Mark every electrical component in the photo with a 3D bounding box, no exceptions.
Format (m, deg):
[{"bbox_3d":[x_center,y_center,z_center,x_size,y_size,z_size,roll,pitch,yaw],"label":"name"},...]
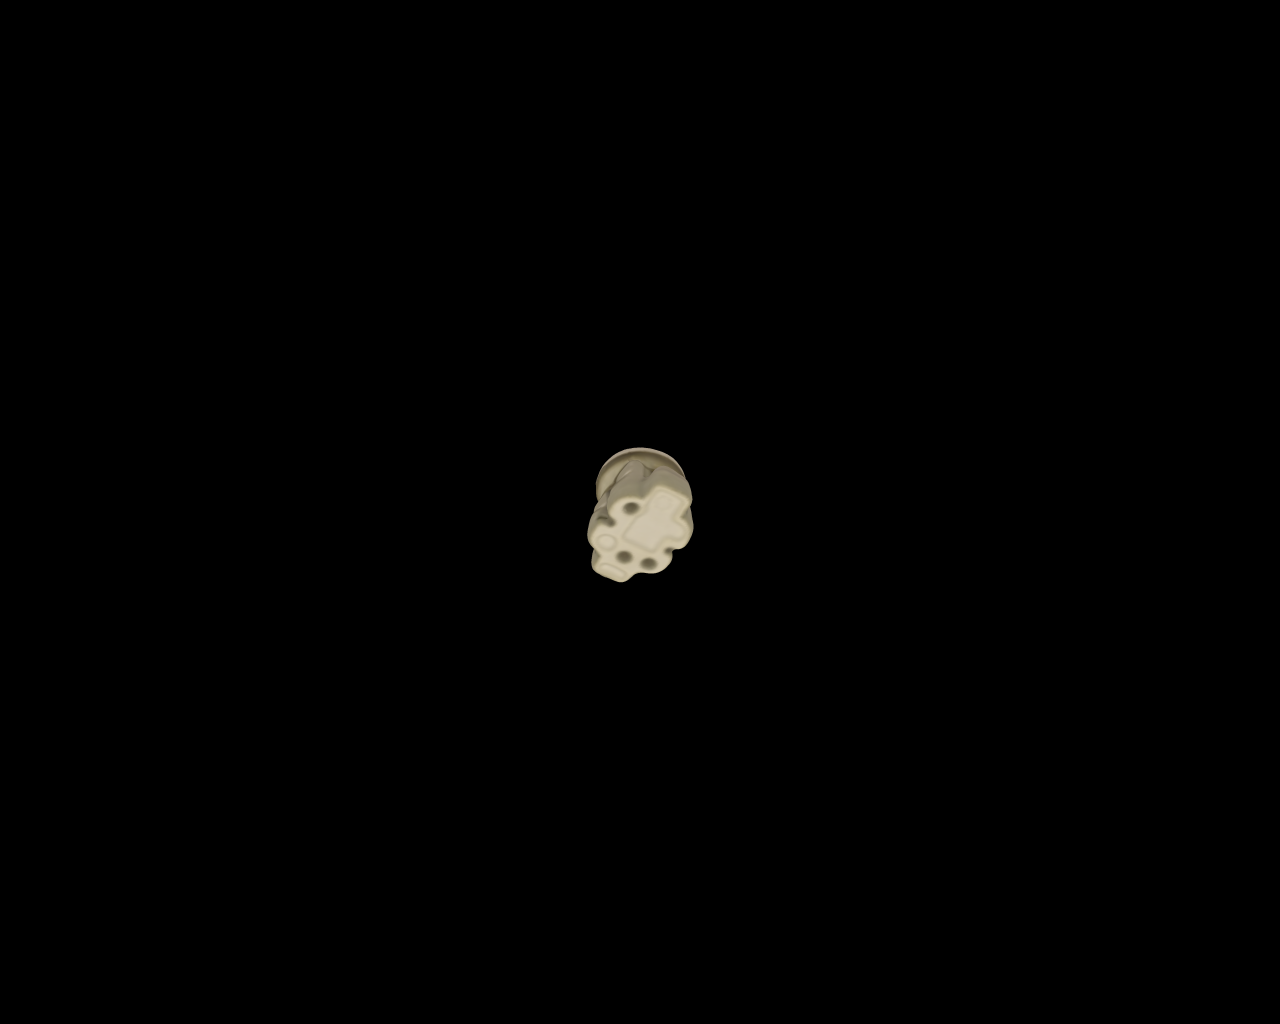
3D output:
[{"bbox_3d":[0.001,-0.003,0.650,0.058,0.078,0.057,27,32,-18],"label":"electrical component"}]
